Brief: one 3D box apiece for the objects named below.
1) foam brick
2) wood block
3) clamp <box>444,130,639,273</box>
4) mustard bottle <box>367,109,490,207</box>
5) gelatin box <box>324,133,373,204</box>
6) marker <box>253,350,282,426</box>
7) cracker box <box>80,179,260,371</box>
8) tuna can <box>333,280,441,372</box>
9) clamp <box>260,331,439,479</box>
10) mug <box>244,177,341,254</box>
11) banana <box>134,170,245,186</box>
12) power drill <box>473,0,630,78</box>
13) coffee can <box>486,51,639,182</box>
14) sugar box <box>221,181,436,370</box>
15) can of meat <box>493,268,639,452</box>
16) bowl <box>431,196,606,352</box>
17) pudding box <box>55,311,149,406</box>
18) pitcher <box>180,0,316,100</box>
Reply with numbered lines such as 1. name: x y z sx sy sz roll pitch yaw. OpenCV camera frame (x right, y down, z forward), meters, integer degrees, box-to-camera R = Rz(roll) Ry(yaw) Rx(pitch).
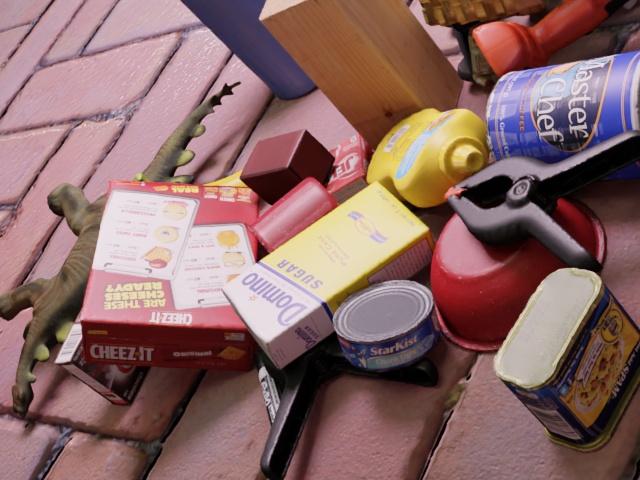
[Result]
1. foam brick: -0.034 -0.074 1.111 0.078 0.053 0.051 -8 50 46
2. wood block: 0.045 -0.189 1.066 0.091 0.206 0.090 -13 44 38
3. clamp: 0.172 -0.038 0.819 0.120 0.039 0.172 -52 35 -16
4. mustard bottle: 0.105 -0.074 0.960 0.096 0.058 0.192 -49 13 -4
5. gelatin box: 0.016 -0.063 1.120 0.089 0.030 0.073 -29 37 23
6. marker: -0.043 0.141 0.972 0.020 0.020 0.121 -37 34 11
7. cracker box: -0.146 0.032 1.084 0.164 0.072 0.213 3 42 -4
8. tuna can: 0.056 0.071 0.884 0.086 0.034 0.086 -15 28 8
9. clamp: -0.007 0.114 0.938 0.164 0.036 0.210 -35 32 -6
10. mug: -0.007 0.001 1.035 0.081 0.093 0.117 -40 64 -3
11. banana: -0.105 -0.062 1.195 0.197 0.070 0.037 -16 45 -15
12. power drill: 0.228 -0.208 0.920 0.188 0.184 0.057 -32 77 23
13. coffee can: 0.222 -0.097 0.873 0.141 0.102 0.102 -2 52 45
14. sugar box: 0.008 0.029 0.952 0.176 0.048 0.093 -33 44 -10
15. can of meat: 0.177 0.082 0.744 0.058 0.083 0.102 12 63 52
16. bowl: 0.149 0.010 0.878 0.162 0.055 0.162 -28 37 23
17. pudding box: -0.217 0.105 1.133 0.039 0.090 0.113 -7 50 46
18. pitcher: -0.077 -0.291 1.272 0.149 0.242 0.145 -43 36 13
